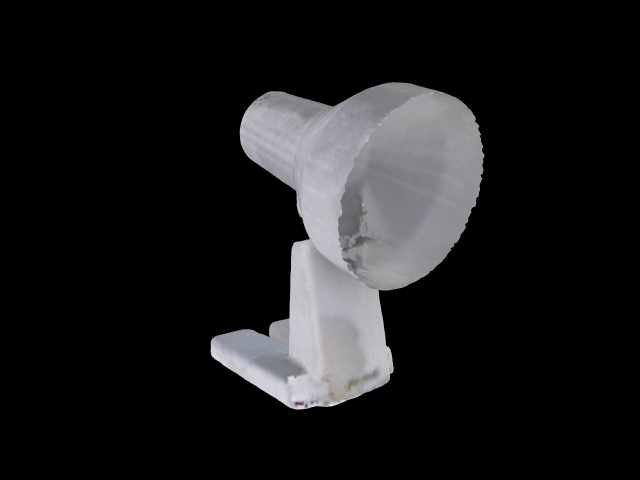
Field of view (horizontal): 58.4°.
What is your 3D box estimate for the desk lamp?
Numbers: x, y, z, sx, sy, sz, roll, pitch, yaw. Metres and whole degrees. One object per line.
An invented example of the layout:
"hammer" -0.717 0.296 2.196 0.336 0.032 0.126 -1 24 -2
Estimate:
"desk lamp" 0.004 0.001 0.400 0.118 0.213 0.202 -7 11 -39
